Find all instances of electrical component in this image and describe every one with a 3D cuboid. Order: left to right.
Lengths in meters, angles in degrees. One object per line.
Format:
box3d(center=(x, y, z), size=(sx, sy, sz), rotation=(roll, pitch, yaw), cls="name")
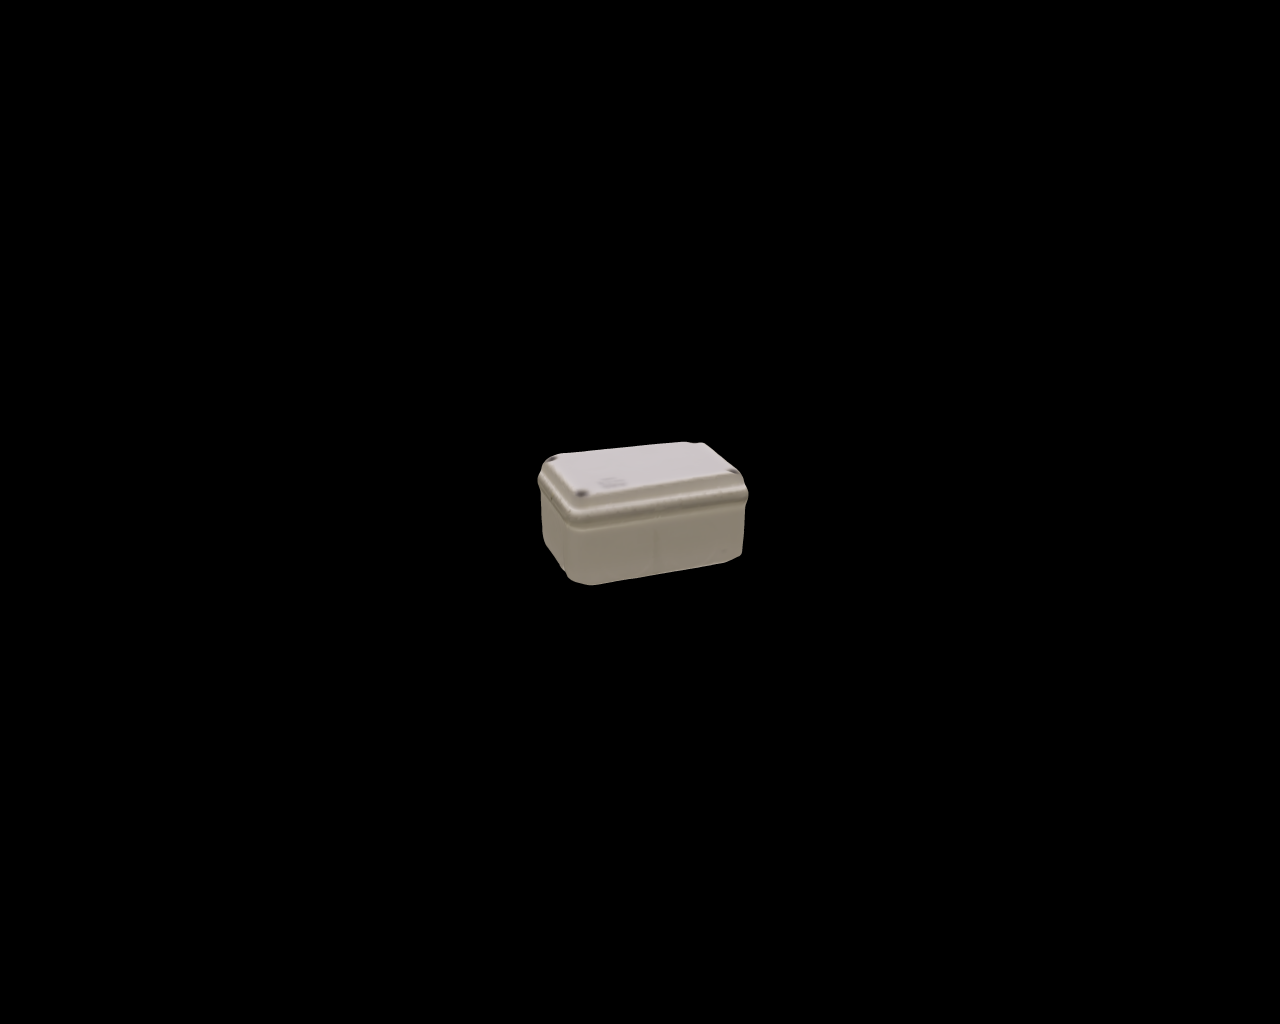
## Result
box3d(center=(0.001, -0.003, 0.650), size=(0.113, 0.057, 0.078), rotation=(-8, 24, -18), cls="electrical component")
